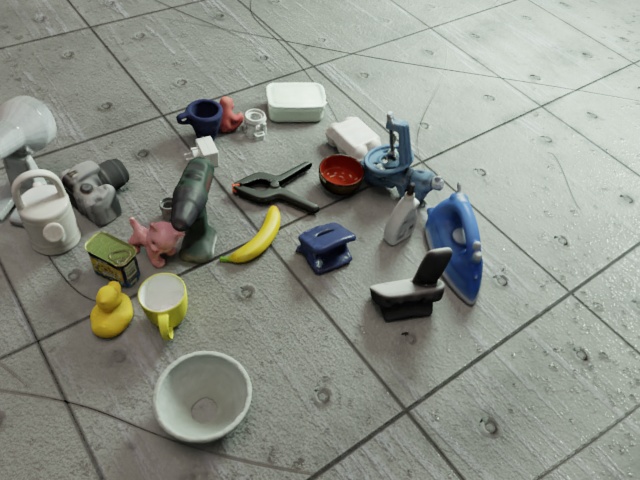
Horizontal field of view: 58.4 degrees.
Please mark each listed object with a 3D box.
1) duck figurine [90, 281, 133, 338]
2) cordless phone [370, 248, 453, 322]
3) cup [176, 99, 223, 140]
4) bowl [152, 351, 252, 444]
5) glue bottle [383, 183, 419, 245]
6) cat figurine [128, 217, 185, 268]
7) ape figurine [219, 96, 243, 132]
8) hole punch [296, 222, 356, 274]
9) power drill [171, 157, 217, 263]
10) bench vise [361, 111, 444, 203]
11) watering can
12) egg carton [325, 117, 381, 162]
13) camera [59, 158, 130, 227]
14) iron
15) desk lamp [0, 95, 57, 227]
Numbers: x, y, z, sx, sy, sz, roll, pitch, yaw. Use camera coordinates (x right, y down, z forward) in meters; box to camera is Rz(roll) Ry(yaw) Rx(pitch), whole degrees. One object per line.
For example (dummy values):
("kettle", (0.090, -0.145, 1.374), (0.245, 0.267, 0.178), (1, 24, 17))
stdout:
("duck figurine", (-0.404, 0.128, 1.097), (0.077, 0.086, 0.104), (8, 50, 0))
("cordless phone", (0.185, 0.075, 1.154), (0.148, 0.185, 0.094), (-10, 52, -15))
("cup", (-0.304, -0.294, 1.460), (0.118, 0.095, 0.091), (-18, 54, -21))
("bowl", (-0.202, 0.283, 1.000), (0.167, 0.075, 0.167), (4, 50, -4))
("glue bottle", (0.190, -0.064, 1.279), (0.078, 0.173, 0.037), (-28, 59, -27))
("cat figurine", (-0.346, -0.008, 1.198), (0.127, 0.118, 0.067), (26, 52, 14))
("ape figurine", (-0.244, -0.335, 1.504), (0.077, 0.092, 0.076), (31, 53, 18))
("hole punch", (0.011, 0.004, 1.252), (0.109, 0.091, 0.101), (-22, 56, -23))
("power drill", (-0.259, -0.051, 1.186), (0.075, 0.208, 0.229), (4, 50, -3))
("bench vise", (0.203, -0.198, 1.363), (0.207, 0.220, 0.121), (14, 50, 4))
("watering can", (-0.555, -0.061, 1.165), (0.172, 0.194, 0.101), (34, 54, 20))
("egg carton", (0.089, -0.258, 1.497), (0.107, 0.069, 0.150), (-28, 58, -27))
("camera", (-0.494, -0.127, 1.290), (0.143, 0.101, 0.137), (37, 55, 22))
("iron", (0.318, 0.000, 1.262), (0.119, 0.141, 0.258), (-2, 50, -9))
("desk lamp", (-0.654, -0.175, 1.236), (0.118, 0.213, 0.203), (10, 50, 2))
